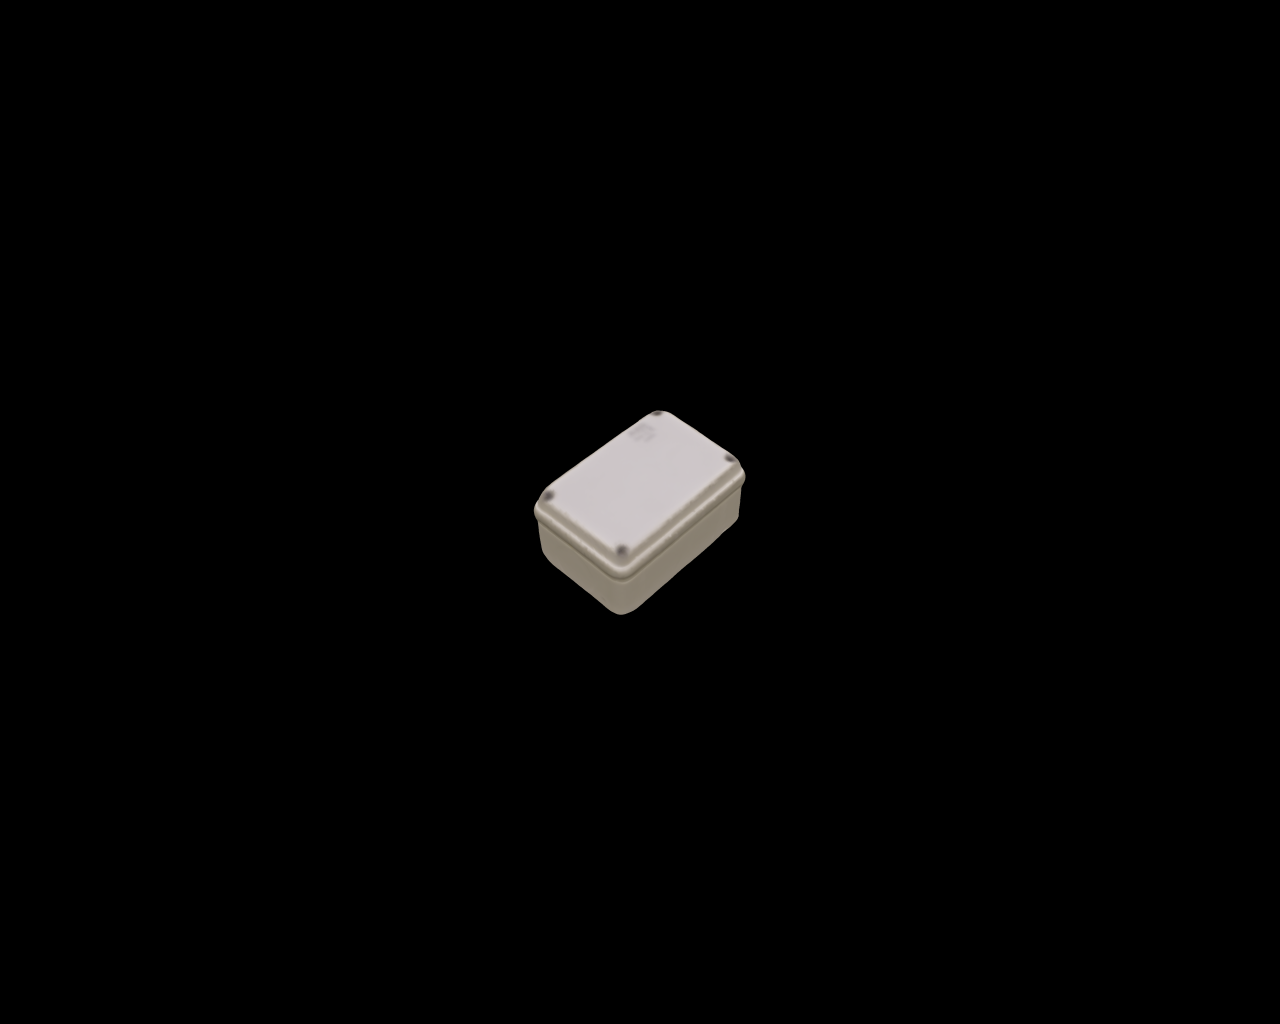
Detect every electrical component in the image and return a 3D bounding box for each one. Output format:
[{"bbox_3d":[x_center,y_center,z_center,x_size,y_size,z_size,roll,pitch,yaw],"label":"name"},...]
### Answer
[{"bbox_3d":[0.001,-0.003,0.650,0.078,0.057,0.113,36,58,27],"label":"electrical component"}]
